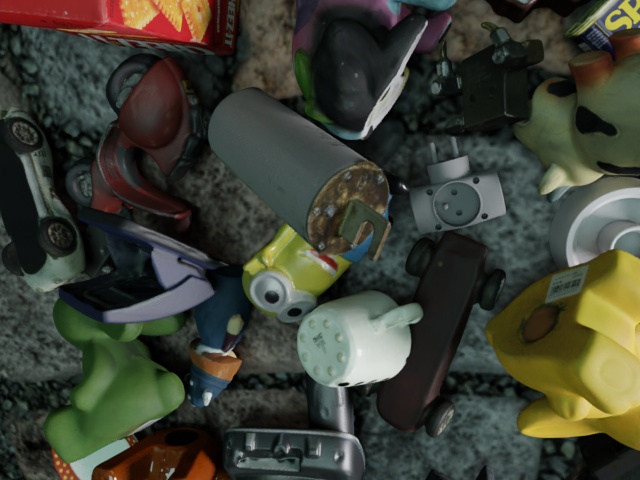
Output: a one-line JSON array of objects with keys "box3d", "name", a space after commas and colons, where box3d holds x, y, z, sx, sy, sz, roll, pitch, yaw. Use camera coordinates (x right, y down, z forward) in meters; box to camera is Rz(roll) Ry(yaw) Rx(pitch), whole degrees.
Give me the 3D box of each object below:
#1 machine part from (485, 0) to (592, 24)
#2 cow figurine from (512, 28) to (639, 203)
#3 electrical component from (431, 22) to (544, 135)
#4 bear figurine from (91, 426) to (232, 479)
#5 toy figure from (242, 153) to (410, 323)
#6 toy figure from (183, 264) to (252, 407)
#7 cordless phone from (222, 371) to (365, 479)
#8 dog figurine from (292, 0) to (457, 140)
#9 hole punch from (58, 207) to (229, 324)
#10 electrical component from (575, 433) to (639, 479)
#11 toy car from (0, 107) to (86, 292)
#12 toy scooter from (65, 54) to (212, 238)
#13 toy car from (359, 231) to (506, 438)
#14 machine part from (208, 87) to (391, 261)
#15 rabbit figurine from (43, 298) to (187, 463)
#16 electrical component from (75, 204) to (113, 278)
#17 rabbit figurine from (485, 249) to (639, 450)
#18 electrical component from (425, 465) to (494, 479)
[{"box3d": [0.177, -0.267, 0.420, 0.180, 0.056, 0.179, 2, 102, 11], "name": "machine part"}, {"box3d": [0.227, -0.082, 0.392, 0.085, 0.195, 0.127, -30, 118, -20], "name": "cow figurine"}, {"box3d": [0.132, -0.130, 0.439, 0.045, 0.102, 0.078, 1, 94, -23], "name": "electrical component"}, {"box3d": [-0.161, 0.311, 0.582, 0.120, 0.132, 0.195, 5, 96, 13], "name": "bear figurine"}, {"box3d": [0.002, 0.001, 0.504, 0.082, 0.089, 0.180, 40, 99, 0], "name": "toy figure"}, {"box3d": [-0.106, 0.103, 0.558, 0.058, 0.064, 0.154, 9, 105, -12], "name": "toy figure"}, {"box3d": [-0.030, 0.181, 0.559, 0.147, 0.088, 0.184, -2, 89, 14], "name": "cordless phone"}, {"box3d": [-0.001, -0.212, 0.443, 0.219, 0.108, 0.191, 37, 89, 8], "name": "dog figurine"}, {"box3d": [-0.168, 0.032, 0.501, 0.142, 0.115, 0.092, 7, 78, 44], "name": "hole punch"}, {"box3d": [0.308, 0.215, 0.487, 0.134, 0.058, 0.115, -40, 88, 18], "name": "electrical component"}, {"box3d": [-0.309, -0.043, 0.569, 0.073, 0.056, 0.201, -26, 81, 23], "name": "toy car"}, {"box3d": [-0.161, -0.079, 0.528, 0.135, 0.075, 0.184, 38, 110, 3], "name": "toy scooter"}, {"box3d": [0.106, 0.090, 0.511, 0.089, 0.053, 0.202, 25, 105, 29], "name": "toy car"}, {"box3d": [-0.024, -0.062, 0.441, 0.243, 0.079, 0.079, 42, 112, 43], "name": "machine part"}, {"box3d": [-0.225, 0.118, 0.564, 0.159, 0.121, 0.170, -36, 77, 24], "name": "rabbit figurine"}, {"box3d": [-0.242, 0.006, 0.590, 0.094, 0.021, 0.063, 43, 107, 7], "name": "electrical component"}, {"box3d": [0.225, 0.116, 0.430, 0.173, 0.122, 0.162, 34, 141, -8], "name": "rabbit figurine"}, {"box3d": [0.124, 0.270, 0.532, 0.048, 0.075, 0.119, 25, 110, 7], "name": "electrical component"}]
